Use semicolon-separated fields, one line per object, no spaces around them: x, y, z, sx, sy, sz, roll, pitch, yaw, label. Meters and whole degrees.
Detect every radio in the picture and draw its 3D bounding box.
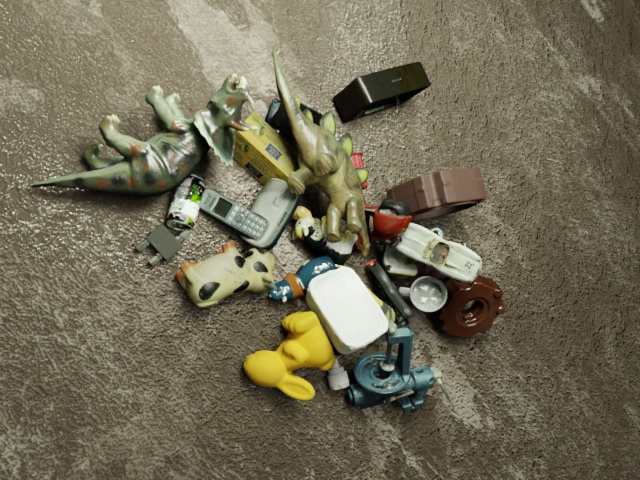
0.152;-0.367;1.336;0.229;0.131;0.073;-24;90;-34;radio

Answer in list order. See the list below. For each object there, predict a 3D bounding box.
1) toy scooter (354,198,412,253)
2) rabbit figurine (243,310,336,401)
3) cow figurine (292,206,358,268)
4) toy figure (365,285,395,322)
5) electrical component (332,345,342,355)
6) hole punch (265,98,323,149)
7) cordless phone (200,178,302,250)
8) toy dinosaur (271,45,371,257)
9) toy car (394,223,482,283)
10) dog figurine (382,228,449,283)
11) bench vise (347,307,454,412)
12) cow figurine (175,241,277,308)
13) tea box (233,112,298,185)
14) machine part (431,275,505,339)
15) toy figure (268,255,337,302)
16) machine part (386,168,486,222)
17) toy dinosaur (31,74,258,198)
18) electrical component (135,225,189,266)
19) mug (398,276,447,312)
0.125;-0.028;1.222;0.075;0.184;0.135;-6;105;-47;toy scooter
-0.065;0.238;1.073;0.173;0.122;0.162;-25;100;-20;rabbit figurine
-0.004;-0.004;1.186;0.167;0.068;0.098;29;70;-21;cow figurine
0.087;0.139;1.185;0.082;0.089;0.180;-47;108;-3;toy figure
0.044;0.199;1.135;0.045;0.102;0.078;-22;82;-30;electrical component
-0.069;-0.253;1.211;0.142;0.092;0.115;24;96;-27;hole punch
-0.144;-0.077;1.102;0.184;0.089;0.146;30;87;-4;cordless phone
0.006;-0.162;1.097;0.470;0.105;0.199;61;28;-26;toy dinosaur
0.254;0.027;1.176;0.073;0.202;0.056;-62;152;0;toy car
0.268;0.054;1.317;0.219;0.192;0.108;32;54;-59;dog figurine
0.167;0.271;1.142;0.224;0.129;0.240;-3;120;-5;bench vise
-0.169;0.072;1.053;0.195;0.085;0.127;-26;85;-36;cow figurine
-0.114;-0.178;1.145;0.169;0.098;0.068;40;59;-15;tea box
0.362;0.162;1.310;0.179;0.056;0.179;-6;121;-11;machine part
-0.037;0.088;1.134;0.154;0.064;0.057;-29;124;-14;toy figure
0.281;-0.105;1.301;0.201;0.201;0.087;-6;82;-33;machine part
-0.296;-0.156;0.992;0.405;0.131;0.192;-42;87;-12;toy dinosaur
-0.299;0.003;1.022;0.094;0.021;0.063;-42;100;-18;electrical component
0.239;0.130;1.250;0.110;0.107;0.080;2;79;12;mug
